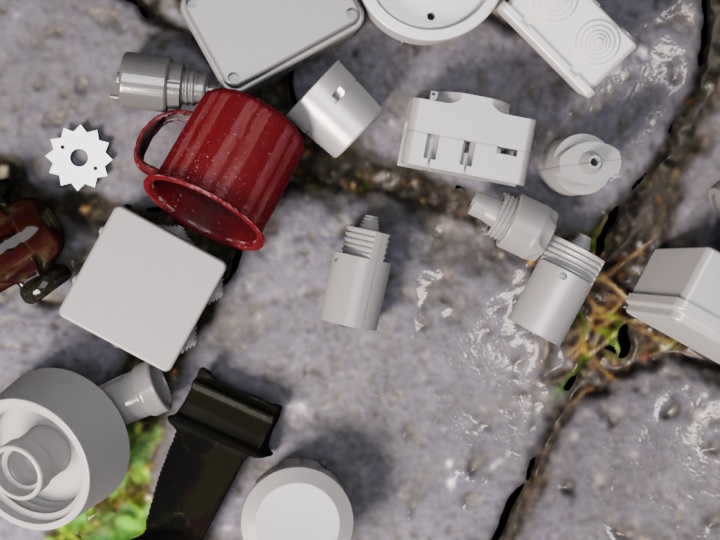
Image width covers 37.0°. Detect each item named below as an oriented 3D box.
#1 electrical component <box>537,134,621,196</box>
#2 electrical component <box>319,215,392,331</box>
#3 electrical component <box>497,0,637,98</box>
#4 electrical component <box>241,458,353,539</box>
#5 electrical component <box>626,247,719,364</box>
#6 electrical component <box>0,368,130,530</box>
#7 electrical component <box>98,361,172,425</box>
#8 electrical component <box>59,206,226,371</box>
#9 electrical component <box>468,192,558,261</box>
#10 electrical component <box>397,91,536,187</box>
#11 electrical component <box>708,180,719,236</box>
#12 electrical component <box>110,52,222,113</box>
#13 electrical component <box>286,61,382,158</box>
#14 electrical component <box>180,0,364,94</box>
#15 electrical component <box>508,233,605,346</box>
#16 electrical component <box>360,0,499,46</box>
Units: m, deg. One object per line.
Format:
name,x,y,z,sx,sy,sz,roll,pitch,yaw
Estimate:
electrical component,0.157,-0.075,0.772,0.043,0.081,0.043,0,93,-3
electrical component,0.000,0.000,0.785,0.043,0.043,0.081,12,92,-4
electrical component,0.145,-0.171,0.759,0.100,0.099,0.048,44,103,-4
electrical component,-0.046,0.179,0.788,0.080,0.051,0.080,0,93,-3
electrical component,0.262,0.031,0.769,0.109,0.109,0.056,29,88,-4
electrical component,-0.224,0.129,0.752,0.108,0.060,0.108,5,107,16
electrical component,-0.166,0.092,0.783,0.046,0.040,0.040,-24,94,3
electrical component,-0.153,0.012,0.775,0.100,0.048,0.099,29,91,-4
electrical component,0.110,-0.036,0.790,0.062,0.043,0.043,25,91,-3
electrical component,0.077,-0.096,0.781,0.089,0.050,0.055,10,93,-3
electrical component,0.295,-0.029,0.771,0.060,0.108,0.108,-35,94,5
electrical component,-0.139,-0.133,0.773,0.078,0.040,0.040,6,92,-4
electrical component,-0.018,-0.114,0.774,0.047,0.055,0.055,43,90,-8
electrical component,-0.062,-0.181,0.766,0.113,0.057,0.078,-29,94,-1
electrical component,0.147,0.011,0.794,0.043,0.043,0.081,28,91,-4
electrical component,0.047,-0.213,0.769,0.108,0.060,0.108,0,93,-3
